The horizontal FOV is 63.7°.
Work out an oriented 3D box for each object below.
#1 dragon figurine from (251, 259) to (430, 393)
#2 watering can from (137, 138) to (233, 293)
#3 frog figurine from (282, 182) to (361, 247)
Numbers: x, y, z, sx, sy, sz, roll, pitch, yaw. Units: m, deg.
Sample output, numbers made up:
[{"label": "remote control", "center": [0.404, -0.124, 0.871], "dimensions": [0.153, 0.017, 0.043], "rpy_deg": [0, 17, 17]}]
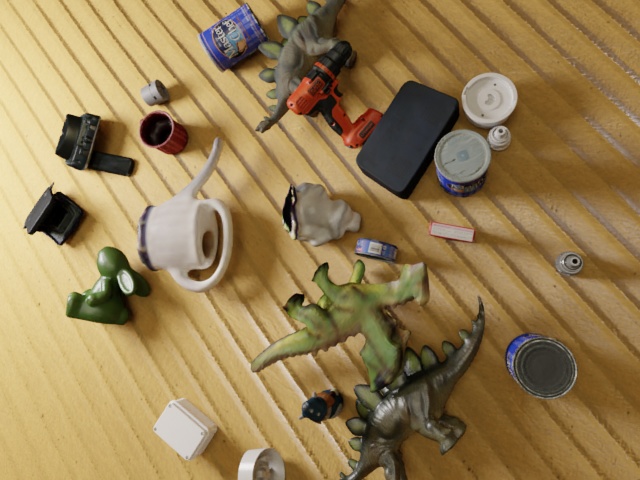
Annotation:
[{"label": "dragon figurine", "center": [0.056, 0.185, 1.003], "dimensions": [0.408, 0.121, 0.246], "rpy_deg": [-50, 58, 8]}, {"label": "watering can", "center": [-0.302, -0.054, 1.171], "dimensions": [0.224, 0.103, 0.351], "rpy_deg": [-5, 80, 14]}, {"label": "frog figurine", "center": [0.003, -0.056, 1.113], "dimensions": [0.159, 0.120, 0.139], "rpy_deg": [0, 69, -21]}]
